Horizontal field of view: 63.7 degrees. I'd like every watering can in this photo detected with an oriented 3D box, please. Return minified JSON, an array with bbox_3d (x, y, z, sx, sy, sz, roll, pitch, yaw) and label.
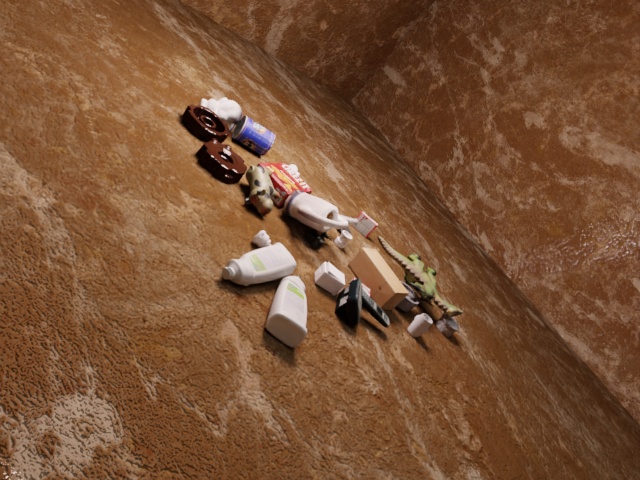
[{"bbox_3d":[0.006,-0.092,1.827,0.226,0.103,0.348,27,10,18],"label":"watering can"}]

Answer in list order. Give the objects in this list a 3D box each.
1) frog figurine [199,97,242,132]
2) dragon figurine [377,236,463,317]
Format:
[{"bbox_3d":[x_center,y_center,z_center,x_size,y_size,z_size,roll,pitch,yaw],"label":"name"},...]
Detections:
[{"bbox_3d":[-0.386,-0.508,2.003,0.157,0.121,0.141,40,38,-34],"label":"frog figurine"},{"bbox_3d":[0.368,0.147,1.934,0.409,0.121,0.245,40,10,-6],"label":"dragon figurine"}]
